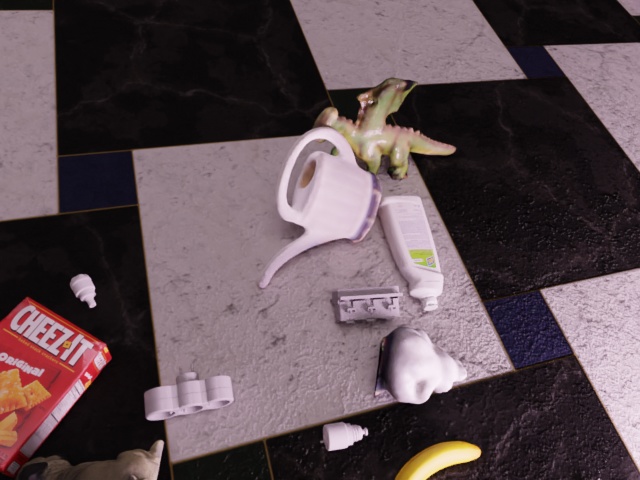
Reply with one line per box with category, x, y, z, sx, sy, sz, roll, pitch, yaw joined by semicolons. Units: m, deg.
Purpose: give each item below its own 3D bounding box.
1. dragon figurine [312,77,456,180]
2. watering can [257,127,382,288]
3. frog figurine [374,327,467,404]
dragon figurine;0.160;-0.254;1.160;0.412;0.237;0.124;-14;56;-19
watering can;0.003;-0.053;1.053;0.223;0.104;0.349;18;84;-24
frog figurine;0.183;0.225;0.911;0.159;0.120;0.140;8;36;6
